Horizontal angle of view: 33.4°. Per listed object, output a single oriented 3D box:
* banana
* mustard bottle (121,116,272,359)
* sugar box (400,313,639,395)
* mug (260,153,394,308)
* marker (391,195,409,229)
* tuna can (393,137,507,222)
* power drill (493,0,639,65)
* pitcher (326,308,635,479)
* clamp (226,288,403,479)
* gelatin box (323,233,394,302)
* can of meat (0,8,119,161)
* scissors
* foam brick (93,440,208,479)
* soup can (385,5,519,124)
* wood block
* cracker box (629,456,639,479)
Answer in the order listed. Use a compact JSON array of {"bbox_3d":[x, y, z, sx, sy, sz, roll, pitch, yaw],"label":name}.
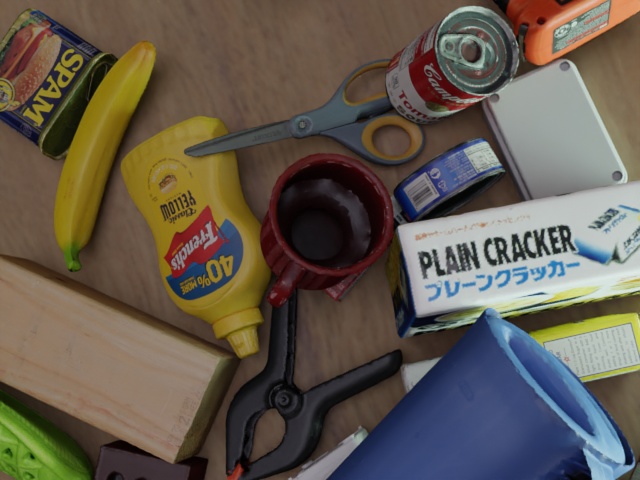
[{"bbox_3d":[-0.182,-0.071,0.888,0.070,0.037,0.198,13,86,46],"label":"banana"},{"bbox_3d":[-0.090,0.004,0.863,0.096,0.058,0.191,-26,80,24],"label":"mustard bottle"},{"bbox_3d":[0.151,0.094,0.811,0.176,0.093,0.048,-11,83,6],"label":"sugar box"},{"bbox_3d":[-0.005,0.001,0.801,0.093,0.082,0.117,30,70,-3],"label":"mug"},{"bbox_3d":[0.092,0.015,0.864,0.020,0.020,0.121,-40,81,2],"label":"marker"},{"bbox_3d":[0.101,-0.044,0.834,0.086,0.086,0.034,-31,81,4],"label":"tuna can"},{"bbox_3d":[0.173,-0.242,0.839,0.184,0.057,0.188,-31,63,0],"label":"power drill"},{"bbox_3d":[0.077,0.176,0.695,0.243,0.149,0.145,-46,77,15],"label":"pitcher"},{"bbox_3d":[-0.029,0.118,0.862,0.120,0.039,0.171,43,91,23],"label":"clamp"},{"bbox_3d":[0.005,-0.005,0.871,0.089,0.030,0.073,41,91,9],"label":"gelatin box"},{"bbox_3d":[-0.232,-0.133,0.903,0.084,0.057,0.102,34,89,12],"label":"can of meat"},{"bbox_3d":[0.001,-0.078,0.856,0.201,0.016,0.096,-31,92,-15],"label":"scissors"},{"bbox_3d":[-0.138,0.197,0.861,0.078,0.051,0.053,10,86,8],"label":"foam brick"},{"bbox_3d":[0.099,-0.133,0.825,0.068,0.102,0.068,2,82,-19],"label":"soup can"},{"bbox_3d":[-0.180,0.092,0.857,0.206,0.090,0.090,24,88,9],"label":"wood block"},{"bbox_3d":[0.322,0.187,0.791,0.164,0.072,0.213,25,88,9],"label":"cracker box"}]
